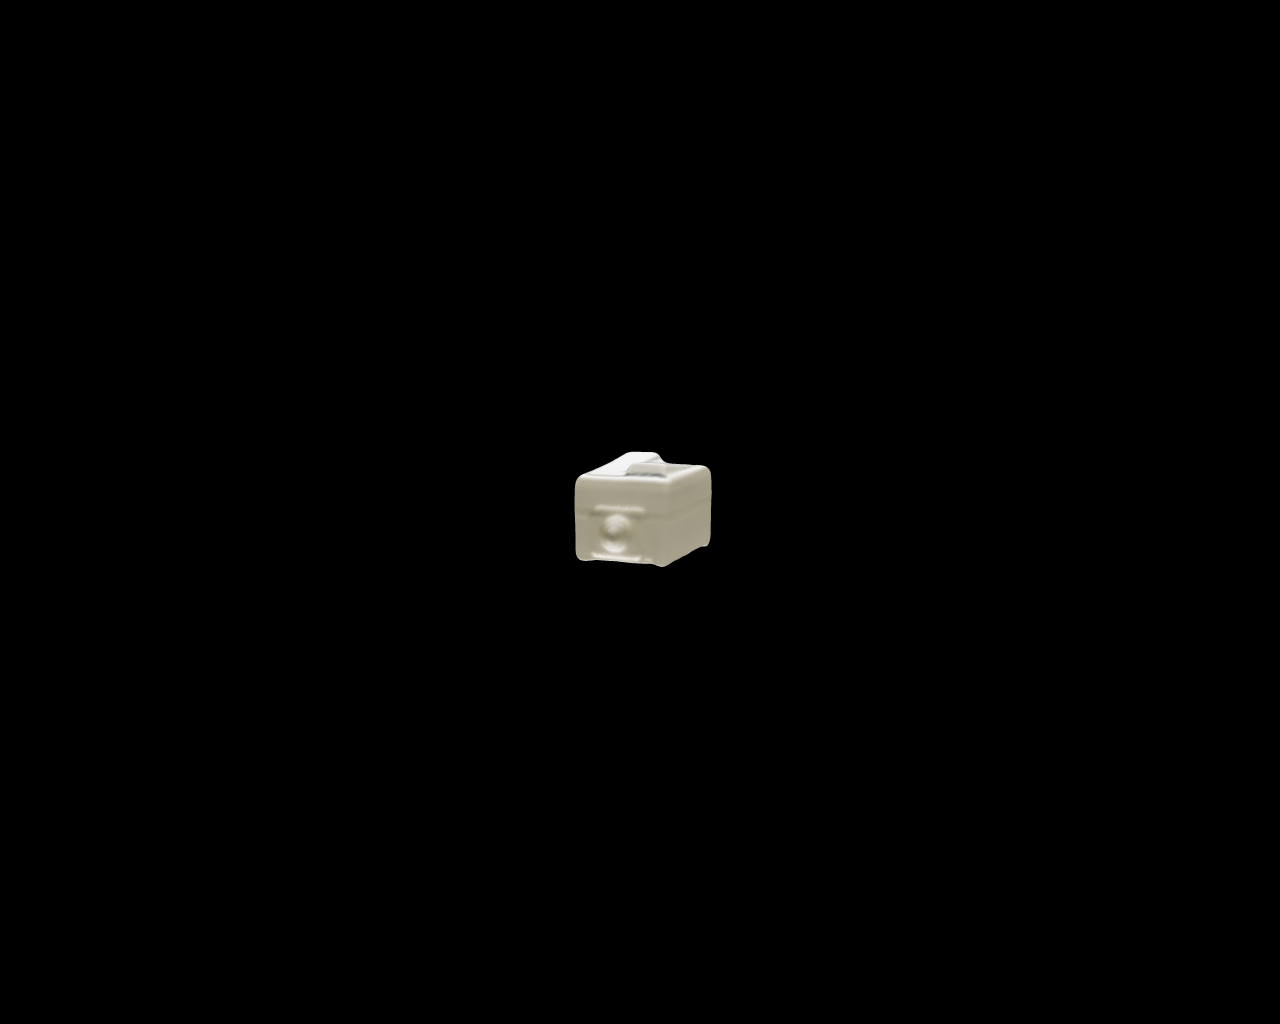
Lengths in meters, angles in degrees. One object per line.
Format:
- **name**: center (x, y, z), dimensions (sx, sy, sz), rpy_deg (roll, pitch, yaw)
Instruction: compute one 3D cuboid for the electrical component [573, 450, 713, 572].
- **electrical component**: center (0.001, -0.003, 0.650), dimensions (0.062, 0.061, 0.096), rpy_deg (4, 10, 23)
